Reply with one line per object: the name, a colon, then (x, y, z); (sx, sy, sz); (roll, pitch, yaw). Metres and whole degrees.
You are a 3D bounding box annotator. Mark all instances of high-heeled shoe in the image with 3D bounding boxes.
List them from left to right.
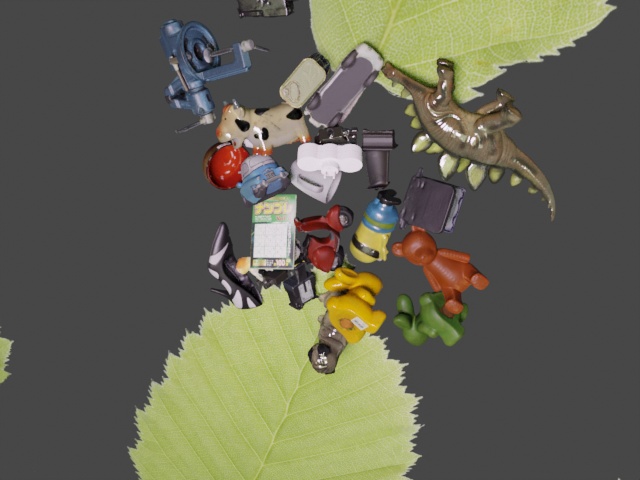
high-heeled shoe: (-0.206, 0.074, 1.370); (0.145, 0.086, 0.248); (13, 125, 1)

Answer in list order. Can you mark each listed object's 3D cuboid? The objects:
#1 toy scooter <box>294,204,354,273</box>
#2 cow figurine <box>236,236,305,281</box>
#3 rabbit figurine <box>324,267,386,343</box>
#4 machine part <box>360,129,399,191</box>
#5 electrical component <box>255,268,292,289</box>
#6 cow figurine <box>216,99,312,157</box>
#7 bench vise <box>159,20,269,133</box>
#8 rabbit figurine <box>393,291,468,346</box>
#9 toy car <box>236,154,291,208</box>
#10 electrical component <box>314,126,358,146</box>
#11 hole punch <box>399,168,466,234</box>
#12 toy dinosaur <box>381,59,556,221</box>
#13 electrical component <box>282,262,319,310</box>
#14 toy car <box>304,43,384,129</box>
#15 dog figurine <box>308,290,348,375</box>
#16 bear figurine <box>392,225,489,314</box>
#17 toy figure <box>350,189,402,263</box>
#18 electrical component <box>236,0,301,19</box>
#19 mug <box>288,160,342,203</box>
toy scooter: (-0.003, -0.004, 1.269); (0.135, 0.075, 0.183); (4, 121, -14)
cow figurine: (-0.119, 0.049, 1.328); (0.167, 0.068, 0.098); (-28, 125, 9)
rabbit figurine: (0.085, 0.137, 1.291); (0.162, 0.173, 0.122); (37, 139, 1)
machine part: (0.129, -0.175, 1.181); (0.084, 0.039, 0.138); (1, 117, 6)
electrical component: (-0.116, 0.091, 1.365); (0.063, 0.094, 0.021); (14, 134, 49)
cow figurine: (-0.124, -0.243, 1.128); (0.195, 0.086, 0.127); (-21, 108, -23)
bench vise: (-0.229, -0.351, 1.107); (0.241, 0.129, 0.223); (-4, 106, 30)
rabbit figurine: (0.254, 0.207, 1.322); (0.159, 0.121, 0.170); (28, 135, -12)
toy car: (-0.133, -0.141, 1.198); (0.109, 0.161, 0.103); (-27, 90, -16)
electrical component: (0.036, -0.215, 1.164); (0.102, 0.078, 0.045); (-6, 89, 9)
hole punch: (0.249, -0.078, 1.178); (0.116, 0.092, 0.142); (25, 108, 34)
toy dinosaur: (0.314, -0.210, 1.088); (0.471, 0.105, 0.198); (34, 128, 3)
electrical component: (-0.052, 0.109, 1.349); (0.048, 0.075, 0.119); (21, 136, 49)
toy car: (0.047, -0.313, 1.113); (0.073, 0.056, 0.201); (36, 121, -16)
dog figurine: (0.038, 0.218, 1.329); (0.121, 0.191, 0.172); (7, 118, 8)
bear figurine: (0.268, 0.054, 1.228); (0.195, 0.132, 0.120); (37, 109, -16)
toy figure: (0.127, -0.030, 1.236); (0.089, 0.082, 0.180); (16, 123, 3)
electrical component: (-0.098, -0.494, 1.043); (0.134, 0.058, 0.114); (0, 120, 13)
mug: (-0.020, -0.134, 1.201); (0.107, 0.109, 0.080); (25, 121, 13)
